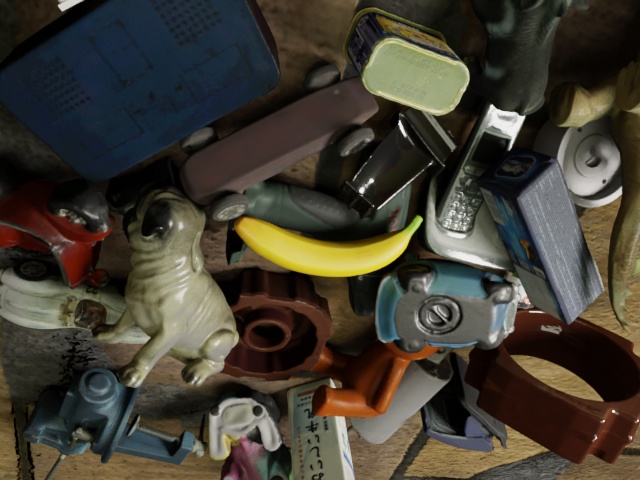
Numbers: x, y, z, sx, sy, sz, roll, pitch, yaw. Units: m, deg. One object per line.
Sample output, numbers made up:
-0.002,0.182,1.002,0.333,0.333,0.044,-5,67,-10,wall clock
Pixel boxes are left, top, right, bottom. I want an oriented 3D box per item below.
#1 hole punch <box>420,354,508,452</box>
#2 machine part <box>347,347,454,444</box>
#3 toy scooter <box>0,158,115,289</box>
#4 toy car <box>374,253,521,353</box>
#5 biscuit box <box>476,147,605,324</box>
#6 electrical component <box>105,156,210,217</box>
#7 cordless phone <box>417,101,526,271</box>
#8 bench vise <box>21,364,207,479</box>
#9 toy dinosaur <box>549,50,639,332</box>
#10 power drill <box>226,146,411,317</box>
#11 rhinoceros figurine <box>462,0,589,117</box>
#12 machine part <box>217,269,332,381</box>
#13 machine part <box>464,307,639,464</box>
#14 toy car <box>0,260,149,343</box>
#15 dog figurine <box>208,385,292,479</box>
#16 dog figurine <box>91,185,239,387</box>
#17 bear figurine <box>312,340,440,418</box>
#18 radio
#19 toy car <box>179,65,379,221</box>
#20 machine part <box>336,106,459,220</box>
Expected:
0.215,0.257,0.820,0.115,0.142,0.092,40,112,-16,hole punch
0.120,0.232,0.816,0.079,0.079,0.243,23,120,-24,machine part
-0.281,-0.008,0.551,0.184,0.075,0.135,11,137,17,toy scooter
0.143,0.064,0.631,0.162,0.103,0.109,0,117,3,toy car
0.237,-0.001,0.571,0.063,0.059,0.202,-40,123,-9,biscuit box
-0.160,-0.048,0.577,0.119,0.048,0.074,-23,128,9,electrical component
0.197,-0.062,0.600,0.146,0.089,0.184,12,120,-17,cordless phone
-0.284,0.272,0.761,0.240,0.129,0.223,24,119,-16,bench vise
0.333,-0.131,0.508,0.198,0.105,0.470,9,107,-22,toy dinosaur
-0.001,-0.002,0.617,0.207,0.086,0.231,9,124,-10,power drill
0.178,-0.203,0.467,0.073,0.112,0.190,-3,129,-3,rhinoceros figurine
-0.072,0.115,0.711,0.179,0.056,0.179,-3,128,-4,machine part
0.308,0.176,0.700,0.201,0.202,0.087,-27,136,-48,machine part
-0.289,0.078,0.650,0.202,0.056,0.073,13,124,-19,toy car
-0.094,0.331,0.853,0.108,0.191,0.219,-16,162,1,dog figurine
-0.135,0.044,0.572,0.172,0.121,0.190,3,116,-57,dog figurine
0.081,0.148,0.721,0.132,0.120,0.195,19,121,-17,bear figurine
-0.155,-0.156,0.481,0.230,0.073,0.131,-25,128,13,radio
-0.041,-0.094,0.525,0.202,0.089,0.053,-28,166,-2,toy car
0.077,-0.077,0.531,0.139,0.039,0.084,-42,109,-17,machine part
